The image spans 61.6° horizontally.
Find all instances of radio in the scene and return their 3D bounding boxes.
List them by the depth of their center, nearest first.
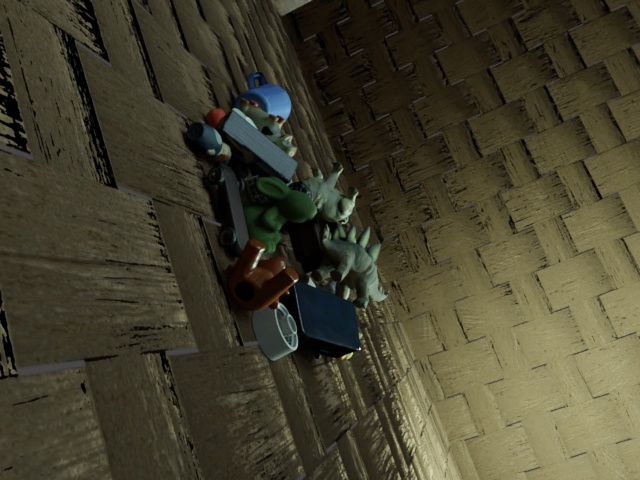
[{"bbox_3d":[-0.004,0.184,1.215,0.229,0.073,0.131,25,46,-45],"label":"radio"}]

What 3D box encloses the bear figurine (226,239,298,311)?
[{"bbox_3d":[-0.099,0.066,1.040,0.120,0.132,0.196,42,16,6],"label":"bear figurine"}]

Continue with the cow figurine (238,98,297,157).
[{"bbox_3d":[-0.147,-0.279,1.436,0.195,0.127,0.085,34,21,13],"label":"cow figurine"}]

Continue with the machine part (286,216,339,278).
[{"bbox_3d":[-0.003,-0.004,1.450,0.201,0.087,0.201,23,51,-64],"label":"machine part"}]

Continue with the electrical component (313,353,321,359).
[{"bbox_3d":[0.010,0.255,1.323,0.094,0.063,0.021,-87,152,-67],"label":"electrical component"}]

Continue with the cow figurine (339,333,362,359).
[{"bbox_3d":[0.051,0.270,1.452,0.098,0.068,0.167,28,4,13],"label":"cow figurine"}]

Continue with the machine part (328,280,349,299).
[{"bbox_3d":[0.041,0.165,1.615,0.243,0.079,0.079,-27,94,-78],"label":"machine part"}]

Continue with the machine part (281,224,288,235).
[{"bbox_3d":[-0.108,-0.106,1.511,0.179,0.056,0.179,61,12,-24],"label":"machine part"}]

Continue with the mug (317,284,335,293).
[{"bbox_3d":[0.016,0.181,1.422,0.109,0.080,0.107,1,45,-44],"label":"mug"}]

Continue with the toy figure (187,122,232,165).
[{"bbox_3d":[-0.227,-0.196,1.140,0.154,0.058,0.064,42,51,-68],"label":"toy figure"}]

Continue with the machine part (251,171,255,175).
[{"bbox_3d":[-0.170,-0.217,1.492,0.139,0.039,0.084,-98,167,-57],"label":"machine part"}]

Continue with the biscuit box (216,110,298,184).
[{"bbox_3d":[-0.146,-0.201,1.222,0.202,0.059,0.063,37,56,-27],"label":"biscuit box"}]

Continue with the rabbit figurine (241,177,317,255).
[{"bbox_3d":[-0.095,-0.065,1.197,0.121,0.170,0.159,-41,108,-78],"label":"rabbit figurine"}]

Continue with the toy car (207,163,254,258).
[{"bbox_3d":[-0.182,-0.059,1.086,0.089,0.053,0.202,19,51,-60],"label":"toy car"}]

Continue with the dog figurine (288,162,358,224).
[{"bbox_3d":[-0.009,-0.083,1.316,0.172,0.121,0.190,56,48,-9],"label":"dog figurine"}]

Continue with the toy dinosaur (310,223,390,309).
[{"bbox_3d":[0.094,0.078,1.375,0.470,0.105,0.198,57,47,-51],"label":"toy dinosaur"}]
